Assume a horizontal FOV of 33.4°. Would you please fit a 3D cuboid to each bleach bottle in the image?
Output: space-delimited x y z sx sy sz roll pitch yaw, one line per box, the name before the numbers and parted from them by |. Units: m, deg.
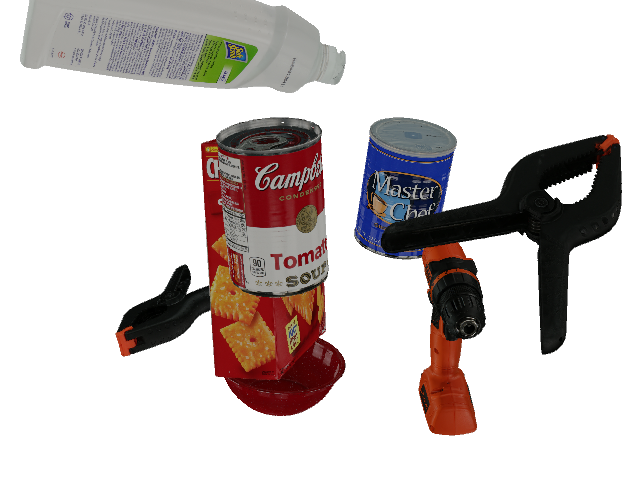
bleach bottle | -0.105 -0.160 0.852 0.250 0.068 0.103 10 -30 -16

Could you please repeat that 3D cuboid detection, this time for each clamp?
clamp | 0.175 -0.010 0.829 0.209 0.036 0.165 -34 55 -22
clamp | -0.149 0.073 1.162 0.120 0.039 0.171 -6 25 33

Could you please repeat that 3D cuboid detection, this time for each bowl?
bowl | -0.051 0.170 1.323 0.162 0.055 0.162 3 23 -2

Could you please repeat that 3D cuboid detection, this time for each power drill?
power drill | 0.141 0.110 1.136 0.057 0.188 0.184 0 24 -1

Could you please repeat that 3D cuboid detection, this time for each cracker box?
cracker box | -0.047 0.005 1.007 0.072 0.214 0.164 2 12 16

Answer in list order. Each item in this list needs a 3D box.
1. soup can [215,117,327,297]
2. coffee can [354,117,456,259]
soup can | -0.031 -0.022 0.700 0.068 0.102 0.068 -3 23 1
coffee can | 0.100 -0.063 1.275 0.102 0.140 0.103 6 28 -3
